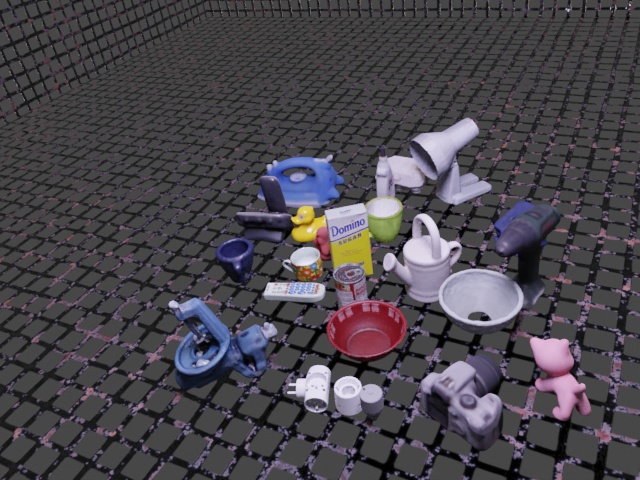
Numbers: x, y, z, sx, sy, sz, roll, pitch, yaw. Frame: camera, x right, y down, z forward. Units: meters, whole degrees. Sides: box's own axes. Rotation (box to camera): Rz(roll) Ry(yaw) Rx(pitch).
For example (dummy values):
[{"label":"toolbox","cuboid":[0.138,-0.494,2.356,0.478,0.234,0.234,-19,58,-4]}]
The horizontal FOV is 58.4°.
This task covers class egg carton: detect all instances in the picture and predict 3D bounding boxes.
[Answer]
[{"label":"egg carton","cuboid":[0.238,-0.187,1.638,0.149,0.069,0.107,13,41,28]}]

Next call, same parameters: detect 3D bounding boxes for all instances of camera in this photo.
[{"label":"camera","cuboid":[0.264,0.260,0.990,0.137,0.101,0.142,-31,41,-27]}]

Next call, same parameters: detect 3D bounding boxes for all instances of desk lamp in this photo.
[{"label":"desk lamp","cuboid":[0.345,-0.206,1.517,0.203,0.214,0.117,-22,38,-17]}]

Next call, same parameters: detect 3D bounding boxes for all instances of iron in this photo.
[{"label":"iron","cuboid":[-0.068,-0.177,1.630,0.257,0.142,0.118,0,37,13]}]

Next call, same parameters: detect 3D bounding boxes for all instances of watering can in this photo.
[{"label":"watering can","cuboid":[0.223,0.036,1.227,0.173,0.194,0.100,-32,42,-29]}]

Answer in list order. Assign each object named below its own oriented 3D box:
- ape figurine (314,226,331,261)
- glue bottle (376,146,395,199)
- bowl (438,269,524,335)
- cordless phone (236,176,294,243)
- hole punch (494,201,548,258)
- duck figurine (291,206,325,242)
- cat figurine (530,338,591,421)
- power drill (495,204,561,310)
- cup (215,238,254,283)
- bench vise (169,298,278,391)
[{"label":"ape figurine","cuboid":[0.013,0.005,1.405,0.076,0.092,0.077,-6,36,5]},{"label":"glue bottle","cuboid":[0.174,-0.174,1.546,0.037,0.173,0.078,6,38,20]},{"label":"bowl","cuboid":[0.326,0.138,1.167,0.167,0.075,0.167,-6,36,5]},{"label":"cordless phone","cuboid":[-0.151,-0.091,1.494,0.147,0.185,0.094,1,37,14]},{"label":"hole punch","cuboid":[0.473,-0.026,1.346,0.101,0.091,0.108,-22,38,-17]},{"label":"duck figurine","cuboid":[-0.028,-0.050,1.495,0.105,0.086,0.077,-18,36,-11]},{"label":"cat figurine","cuboid":[0.415,0.226,0.988,0.067,0.118,0.127,-15,36,-7]},{"label":"power drill","cuboid":[0.420,0.035,1.173,0.075,0.209,0.230,21,45,35]},{"label":"cup","cuboid":[-0.194,0.063,1.369,0.092,0.095,0.117,-14,36,-7]},{"label":"bench vise","cuboid":[-0.197,0.179,1.104,0.208,0.220,0.121,-26,39,-22]}]
